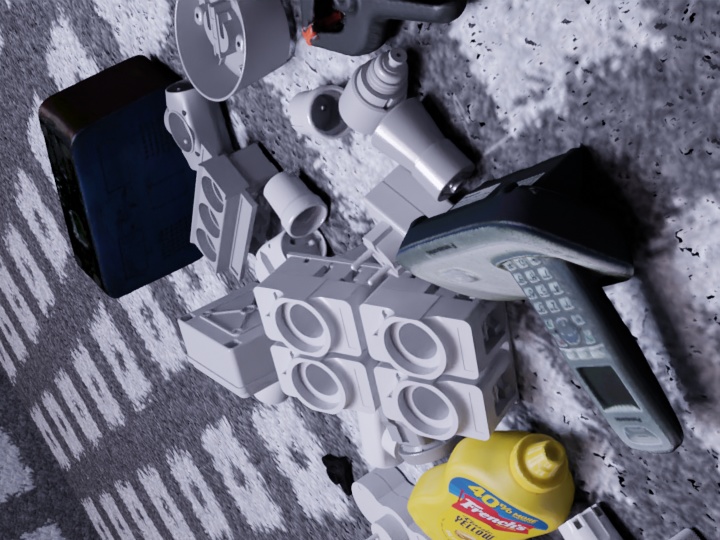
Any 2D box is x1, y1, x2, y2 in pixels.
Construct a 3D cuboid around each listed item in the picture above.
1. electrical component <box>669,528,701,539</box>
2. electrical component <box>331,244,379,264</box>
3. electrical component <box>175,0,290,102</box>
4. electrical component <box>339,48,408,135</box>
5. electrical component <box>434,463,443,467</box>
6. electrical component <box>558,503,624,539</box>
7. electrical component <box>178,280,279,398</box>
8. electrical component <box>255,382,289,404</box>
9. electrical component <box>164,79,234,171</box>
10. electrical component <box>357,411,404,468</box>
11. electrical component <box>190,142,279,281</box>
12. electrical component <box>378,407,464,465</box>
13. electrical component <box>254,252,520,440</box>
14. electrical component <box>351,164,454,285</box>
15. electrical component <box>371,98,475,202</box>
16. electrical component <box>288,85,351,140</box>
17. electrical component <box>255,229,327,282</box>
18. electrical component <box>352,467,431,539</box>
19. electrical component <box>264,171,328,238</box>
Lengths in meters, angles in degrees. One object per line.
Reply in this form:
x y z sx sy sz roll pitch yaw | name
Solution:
0.216 0.243 0.718 0.108 0.056 0.108 51 152 18 | electrical component
0.000 0.000 0.865 0.040 0.046 0.040 41 147 34 | electrical component
-0.101 -0.189 0.836 0.099 0.064 0.099 41 147 34 | electrical component
0.013 -0.124 0.729 0.040 0.040 0.078 56 152 10 | electrical component
0.080 0.199 0.928 0.044 0.044 0.065 -25 89 63 | electrical component
0.170 0.196 0.772 0.046 0.040 0.040 58 153 18 | electrical component
-0.100 0.061 1.029 0.109 0.109 0.056 22 132 51 | electrical component
-0.087 0.107 1.127 0.044 0.044 0.065 50 147 19 | electrical component
-0.157 -0.139 1.003 0.079 0.044 0.077 22 134 51 | electrical component
0.032 0.142 0.951 0.079 0.044 0.077 33 142 42 | electrical component
-0.114 -0.057 0.987 0.078 0.063 0.121 51 151 19 | electrical component
0.052 0.123 0.885 0.078 0.058 0.057 -8 106 61 | electrical component
0.016 0.057 0.807 0.186 0.060 0.105 8 125 33 | electrical component
0.028 -0.021 0.751 0.066 0.077 0.047 42 170 32 | electrical component
0.045 -0.078 0.720 0.065 0.044 0.044 47 151 15 | electrical component
-0.030 -0.119 0.811 0.046 0.040 0.040 16 130 62 | electrical component
-0.054 0.005 0.965 0.079 0.043 0.077 59 153 2 | electrical component
0.036 0.243 1.009 0.138 0.074 0.052 32 142 43 | electrical component
-0.056 -0.057 0.915 0.046 0.040 0.040 52 152 28 | electrical component
